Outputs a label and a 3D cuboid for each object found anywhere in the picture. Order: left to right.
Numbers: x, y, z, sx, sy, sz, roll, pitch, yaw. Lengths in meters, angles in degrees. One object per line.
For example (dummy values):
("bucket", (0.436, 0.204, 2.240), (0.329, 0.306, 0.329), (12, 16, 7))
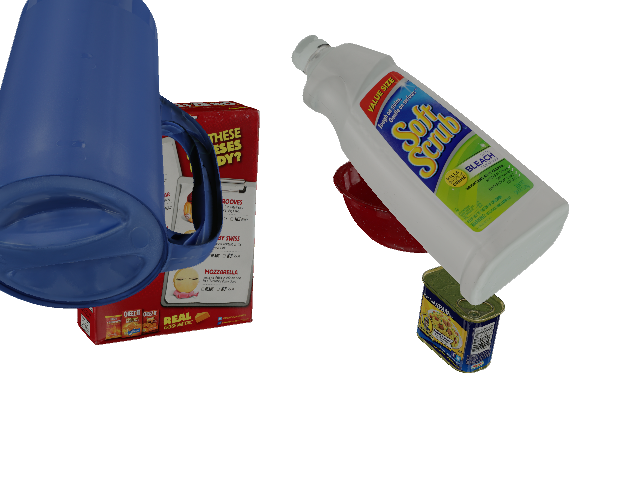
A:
("pitcher", (-0.164, -0.079, 0.775), (0.145, 0.243, 0.149), (-20, -43, 17))
("cracker box", (-0.147, -0.020, 1.010), (0.163, 0.214, 0.072), (-6, 18, -29))
("bleach bottle", (0.064, -0.070, 0.813), (0.102, 0.251, 0.068), (-35, -25, -24))
("bowl", (0.092, -0.031, 1.023), (0.162, 0.055, 0.162), (2, 24, -1))
("can of meat", (0.158, 0.091, 1.221), (0.057, 0.084, 0.102), (-18, 40, -29))
